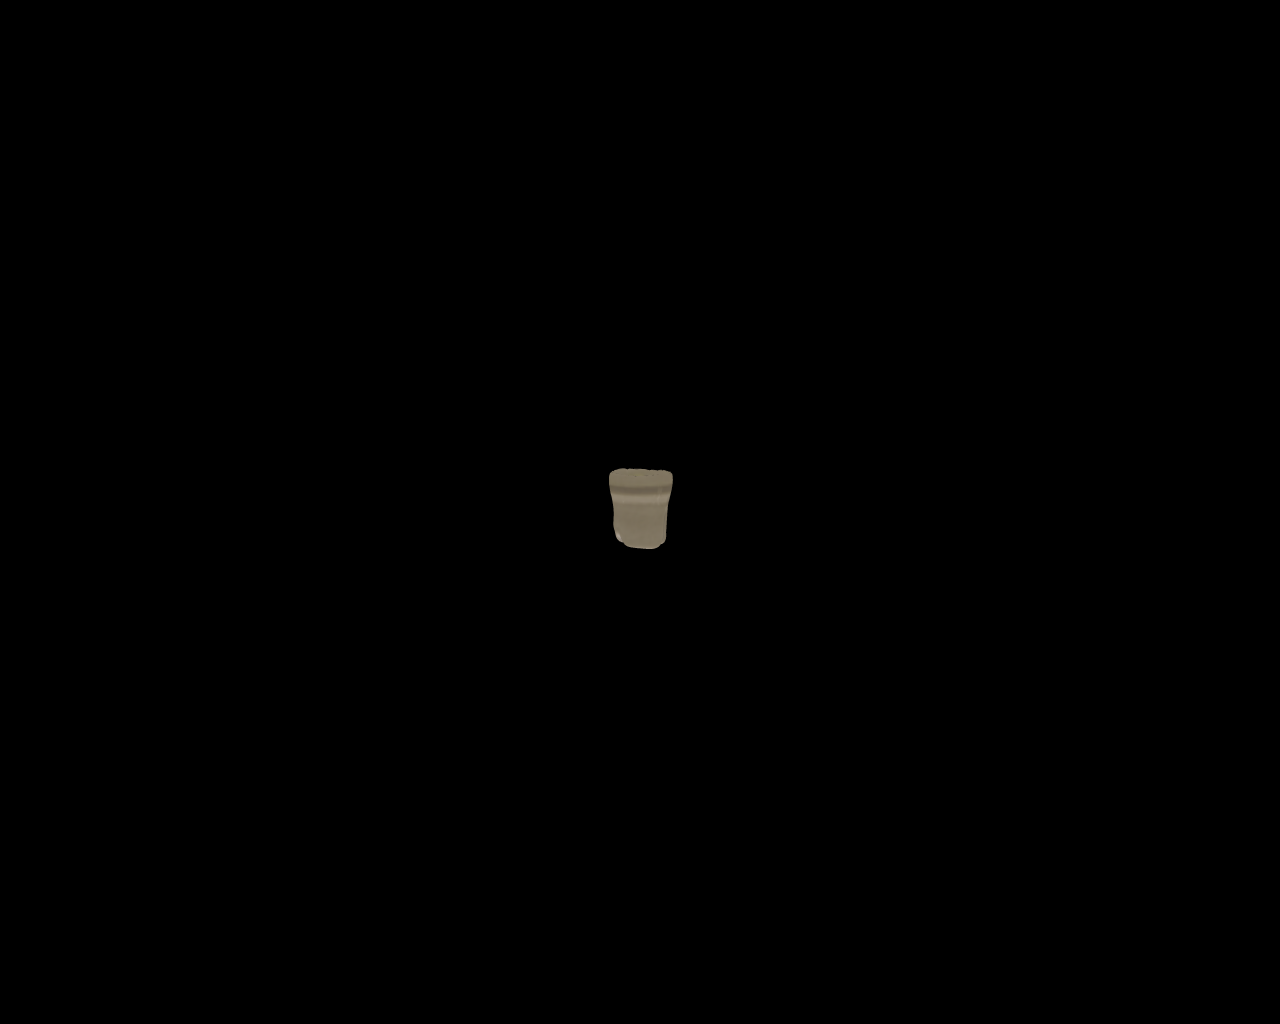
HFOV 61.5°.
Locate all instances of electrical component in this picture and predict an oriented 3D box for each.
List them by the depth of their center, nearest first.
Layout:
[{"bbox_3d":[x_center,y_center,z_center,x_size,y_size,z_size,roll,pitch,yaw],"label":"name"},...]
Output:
[{"bbox_3d":[0.001,-0.003,0.650,0.040,0.046,0.040,0,7,0],"label":"electrical component"}]
